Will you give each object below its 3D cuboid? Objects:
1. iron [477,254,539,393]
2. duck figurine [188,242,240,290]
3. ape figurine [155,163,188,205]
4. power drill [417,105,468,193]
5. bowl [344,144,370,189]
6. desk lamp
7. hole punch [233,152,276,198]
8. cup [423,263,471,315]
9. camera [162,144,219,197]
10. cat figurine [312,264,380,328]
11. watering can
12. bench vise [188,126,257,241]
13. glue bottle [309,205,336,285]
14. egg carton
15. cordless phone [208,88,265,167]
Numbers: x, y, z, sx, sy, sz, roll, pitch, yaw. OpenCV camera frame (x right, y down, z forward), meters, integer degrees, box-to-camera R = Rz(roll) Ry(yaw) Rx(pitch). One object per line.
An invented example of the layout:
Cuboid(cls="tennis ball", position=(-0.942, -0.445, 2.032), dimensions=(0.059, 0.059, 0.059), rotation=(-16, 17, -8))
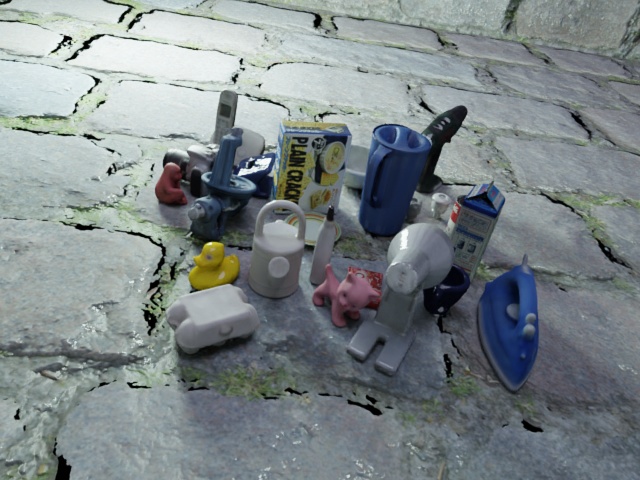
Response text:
Cuboid(cls="iron", position=(0.376, 0.146, 1.079), dimensions=(0.118, 0.141, 0.258), rotation=(13, 36, 3))
Cuboid(cls="duck figurine", position=(-0.203, 0.042, 1.111), dimensions=(0.105, 0.086, 0.077), rotation=(-18, 44, -34))
Cuboid(cls="ape figurine", position=(-0.338, -0.132, 1.307), dimensions=(0.076, 0.092, 0.077), rotation=(6, 36, -6))
Cuboid(cls="power drill", position=(0.310, -0.241, 1.532), dimensions=(0.075, 0.208, 0.230), rotation=(29, 39, 23))
Cuboid(cls="bowl", position=(0.099, -0.183, 1.510), dimensions=(0.167, 0.075, 0.167), rotation=(7, 36, -5))
Cuboid(cls="desk lamp", position=(0.150, 0.095, 1.026), dimensions=(0.117, 0.213, 0.204), rotation=(22, 37, 16))
Cuboid(cls="hole punch", position=(-0.160, -0.166, 1.402), dimensions=(0.101, 0.091, 0.108), rotation=(10, 36, -1))
Cuboid(cls="cup", position=(0.236, 0.110, 1.130), dimensions=(0.091, 0.095, 0.118), rotation=(23, 37, 17))
Cuboid(cls="camera", position=(-0.299, -0.189, 1.388), dimensions=(0.136, 0.101, 0.143), rotation=(20, 37, 13))
Cuboid(cls="cat figurine", position=(0.049, 0.096, 1.079), dimensions=(0.067, 0.118, 0.127), rotation=(-20, 46, -36))
Cuboid(cls="watering can", position=(-0.076, 0.014, 1.092), dimensions=(0.101, 0.194, 0.172), rotation=(-8, 40, -25))
Cuboid(cls="bench vise", position=(-0.199, -0.117, 1.215), dimensions=(0.121, 0.220, 0.207), rotation=(10, 36, -1))
Cuboid(cls="glue bottle", position=(0.011, 0.004, 1.146), dimensions=(0.037, 0.173, 0.078), rotation=(11, 36, 0))
Cuboid(cls="egg carton", position=(-0.186, 0.138, 0.999), dimensions=(0.151, 0.069, 0.107), rotation=(-14, 43, -30))
Cuboid(cls="cordless phone", position=(-0.210, -0.284, 1.469), dimensions=(0.147, 0.185, 0.094), rotation=(20, 37, 13))
